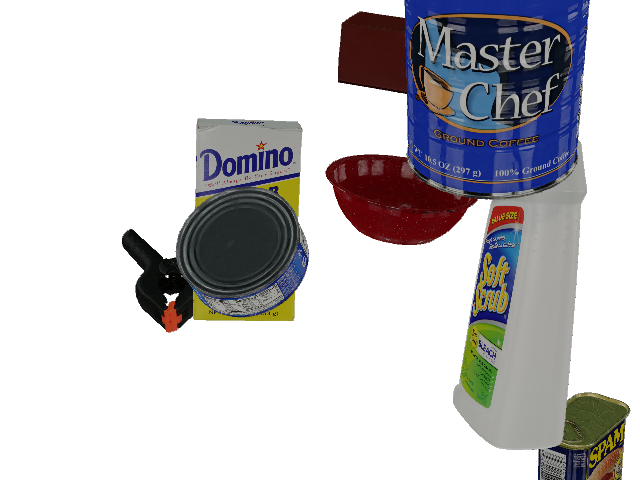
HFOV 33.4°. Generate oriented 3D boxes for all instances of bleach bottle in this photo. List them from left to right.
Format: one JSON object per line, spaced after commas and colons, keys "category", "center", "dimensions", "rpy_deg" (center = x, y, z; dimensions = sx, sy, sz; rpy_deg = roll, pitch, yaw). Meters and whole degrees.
{"category": "bleach bottle", "center": [0.149, 0.019, 0.777], "dimensions": [0.068, 0.251, 0.103], "rpy_deg": [0, 15, -12]}

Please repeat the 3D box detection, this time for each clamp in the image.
{"category": "clamp", "center": [-0.148, 0.033, 1.153], "dimensions": [0.120, 0.039, 0.171], "rpy_deg": [-13, 38, -7]}

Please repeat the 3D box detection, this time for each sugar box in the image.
{"category": "sugar box", "center": [-0.066, -0.018, 0.948], "dimensions": [0.093, 0.176, 0.048], "rpy_deg": [0, 15, -7]}

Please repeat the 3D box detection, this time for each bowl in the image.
{"category": "bowl", "center": [0.082, -0.038, 1.119], "dimensions": [0.162, 0.055, 0.162], "rpy_deg": [6, 23, -3]}

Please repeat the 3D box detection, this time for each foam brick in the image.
{"category": "foam brick", "center": [0.059, -0.153, 0.875], "dimensions": [0.078, 0.051, 0.053], "rpy_deg": [13, 25, 18]}

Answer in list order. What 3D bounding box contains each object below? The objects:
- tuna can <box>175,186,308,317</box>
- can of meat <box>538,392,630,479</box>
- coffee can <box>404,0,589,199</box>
{"category": "tuna can", "center": [-0.052, 0.008, 0.719], "dimensions": [0.086, 0.086, 0.033], "rpy_deg": [0, -31, 16]}
{"category": "can of meat", "center": [0.243, 0.202, 0.995], "dimensions": [0.058, 0.084, 0.101], "rpy_deg": [14, 25, 39]}
{"category": "coffee can", "center": [0.098, -0.109, 0.603], "dimensions": [0.103, 0.140, 0.103], "rpy_deg": [-3, 35, 2]}
